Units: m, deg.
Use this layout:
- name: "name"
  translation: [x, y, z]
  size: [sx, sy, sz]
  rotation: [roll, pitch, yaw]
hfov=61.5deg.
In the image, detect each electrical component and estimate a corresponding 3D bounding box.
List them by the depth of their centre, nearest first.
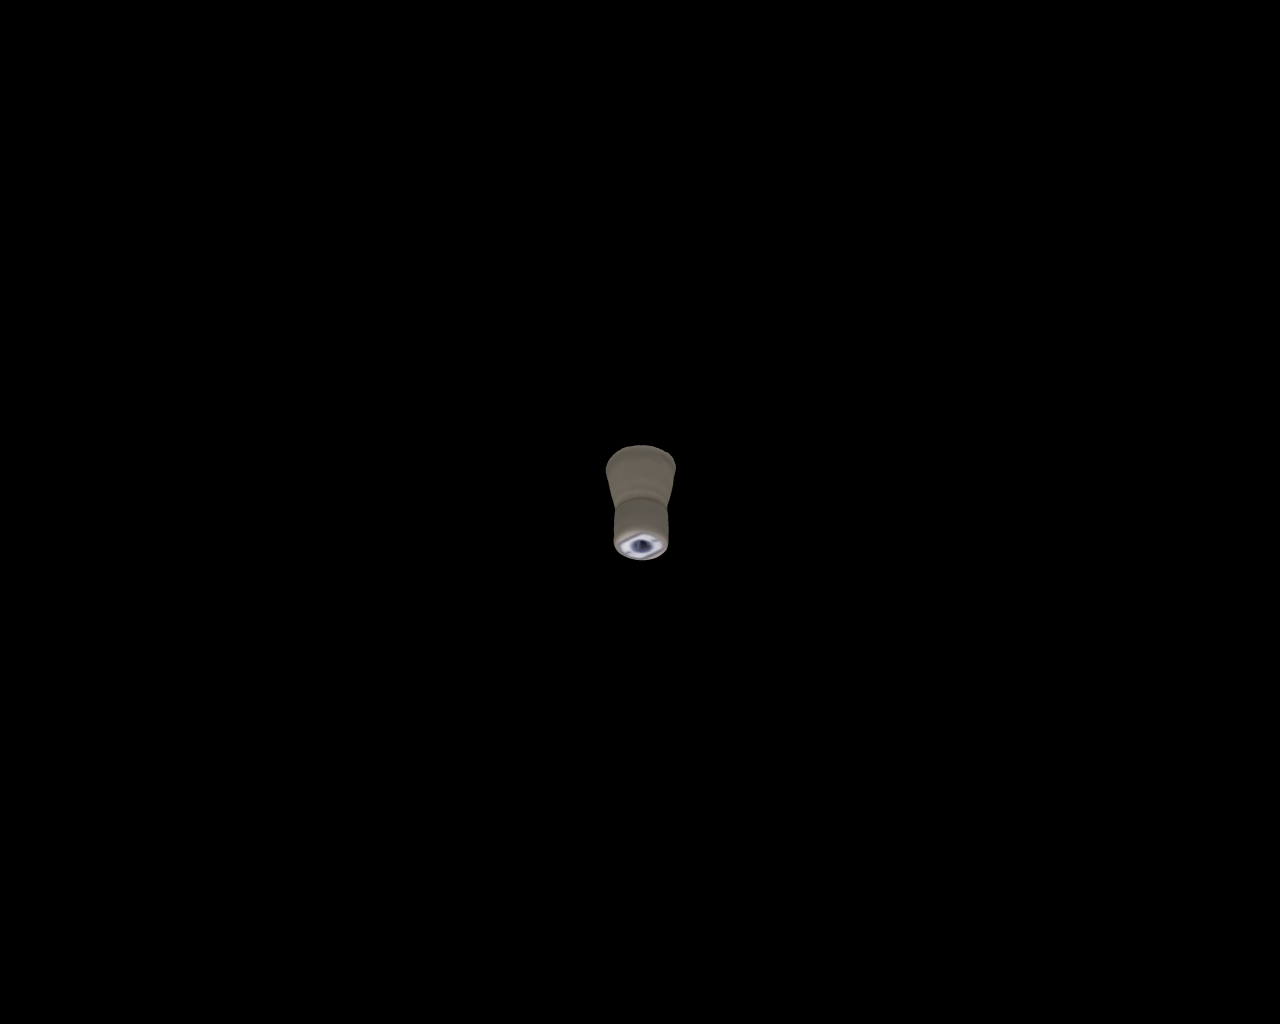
- name: "electrical component"
  translation: [0.001, -0.003, 0.650]
  size: [0.044, 0.065, 0.044]
  rotation: [0, -37, 0]
